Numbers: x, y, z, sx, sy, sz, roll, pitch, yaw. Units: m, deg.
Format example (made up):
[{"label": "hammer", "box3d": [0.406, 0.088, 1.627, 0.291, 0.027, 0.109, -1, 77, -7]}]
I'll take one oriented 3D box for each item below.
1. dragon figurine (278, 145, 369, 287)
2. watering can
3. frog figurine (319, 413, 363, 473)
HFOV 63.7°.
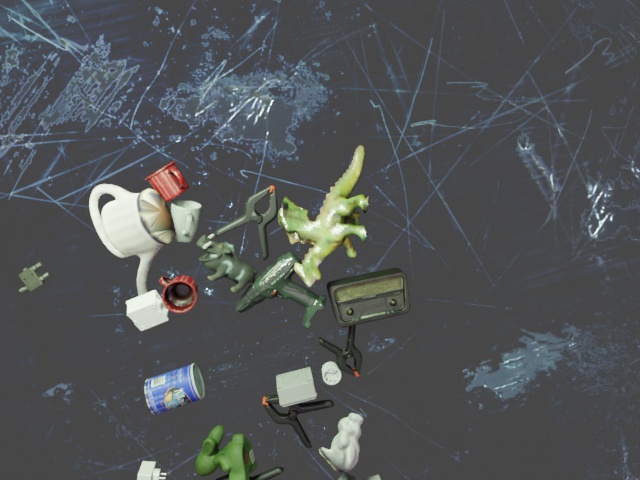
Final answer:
[{"label": "dragon figurine", "box3d": [0.004, -0.073, 1.445, 0.243, 0.121, 0.413, 3, 81, -6]}, {"label": "watering can", "box3d": [-0.483, -0.001, 1.385, 0.223, 0.106, 0.343, -16, 108, 24]}, {"label": "frog figurine", "box3d": [0.085, 0.610, 1.552, 0.160, 0.124, 0.135, -42, 135, -8]}]
